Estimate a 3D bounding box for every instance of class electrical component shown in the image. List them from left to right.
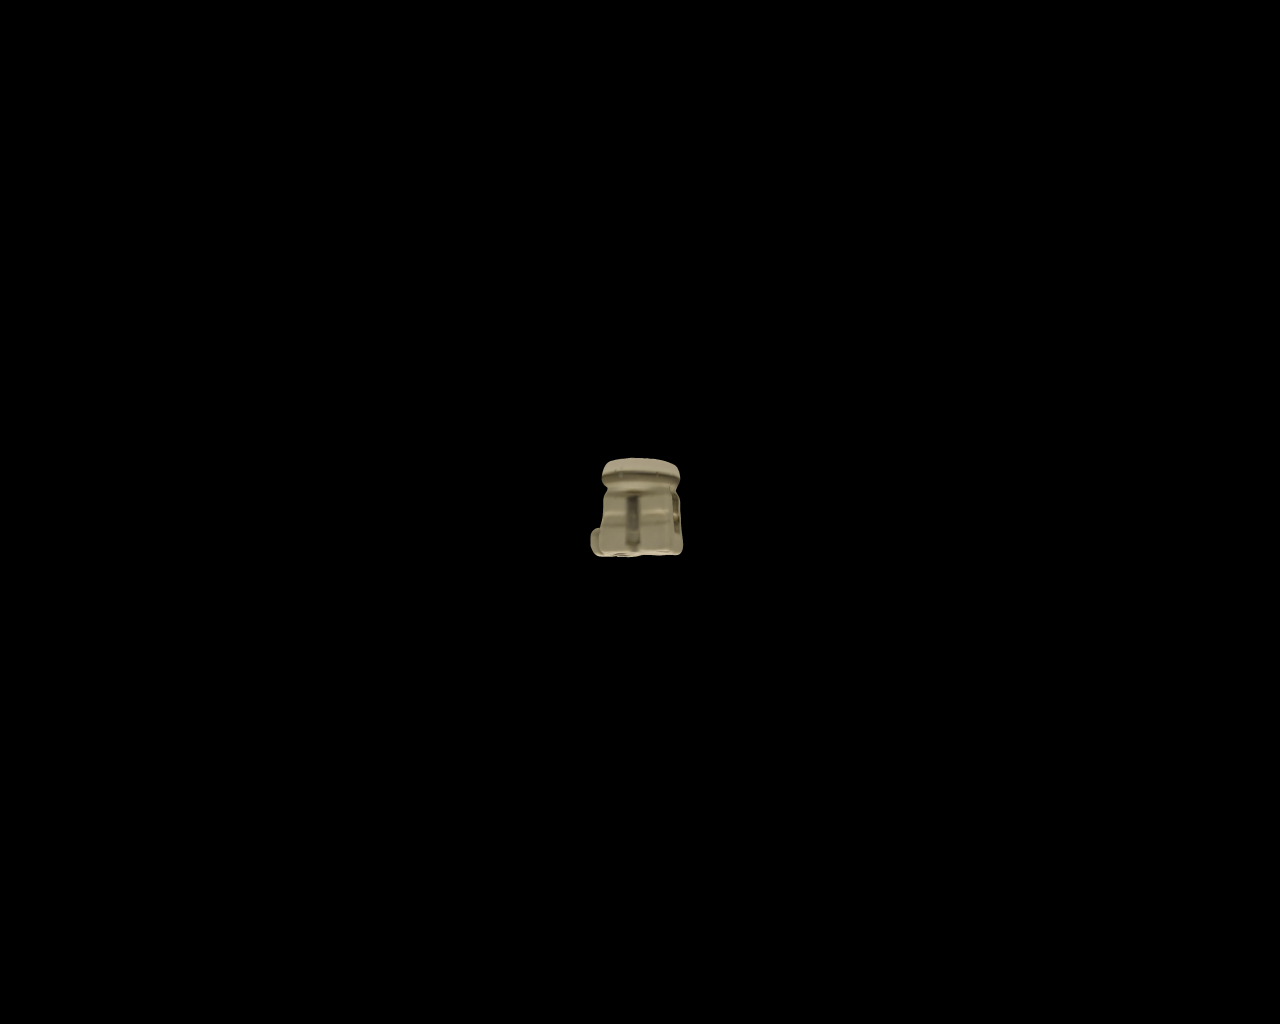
[{"bbox_3d":[0.001,-0.003,0.650,0.066,0.055,0.048,-2,-7,14],"label":"electrical component"}]
